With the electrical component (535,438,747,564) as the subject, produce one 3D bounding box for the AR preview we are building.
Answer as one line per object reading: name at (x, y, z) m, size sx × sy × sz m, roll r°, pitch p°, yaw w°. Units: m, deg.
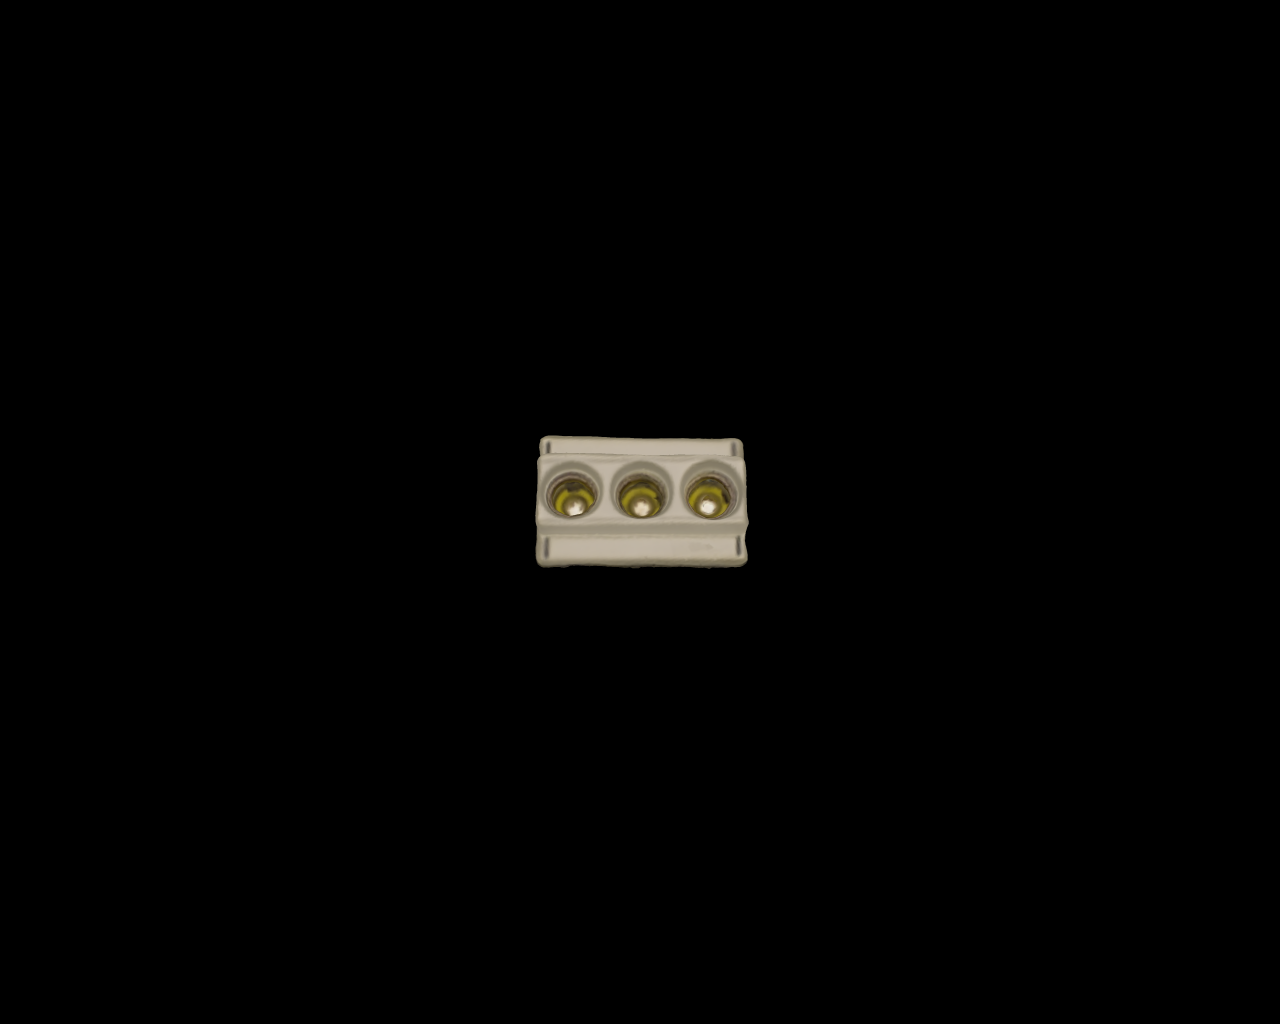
electrical component at (0.001, -0.003, 0.650) m, size 0.121 × 0.079 × 0.063 m, roll 0°, pitch -21°, yaw 0°
